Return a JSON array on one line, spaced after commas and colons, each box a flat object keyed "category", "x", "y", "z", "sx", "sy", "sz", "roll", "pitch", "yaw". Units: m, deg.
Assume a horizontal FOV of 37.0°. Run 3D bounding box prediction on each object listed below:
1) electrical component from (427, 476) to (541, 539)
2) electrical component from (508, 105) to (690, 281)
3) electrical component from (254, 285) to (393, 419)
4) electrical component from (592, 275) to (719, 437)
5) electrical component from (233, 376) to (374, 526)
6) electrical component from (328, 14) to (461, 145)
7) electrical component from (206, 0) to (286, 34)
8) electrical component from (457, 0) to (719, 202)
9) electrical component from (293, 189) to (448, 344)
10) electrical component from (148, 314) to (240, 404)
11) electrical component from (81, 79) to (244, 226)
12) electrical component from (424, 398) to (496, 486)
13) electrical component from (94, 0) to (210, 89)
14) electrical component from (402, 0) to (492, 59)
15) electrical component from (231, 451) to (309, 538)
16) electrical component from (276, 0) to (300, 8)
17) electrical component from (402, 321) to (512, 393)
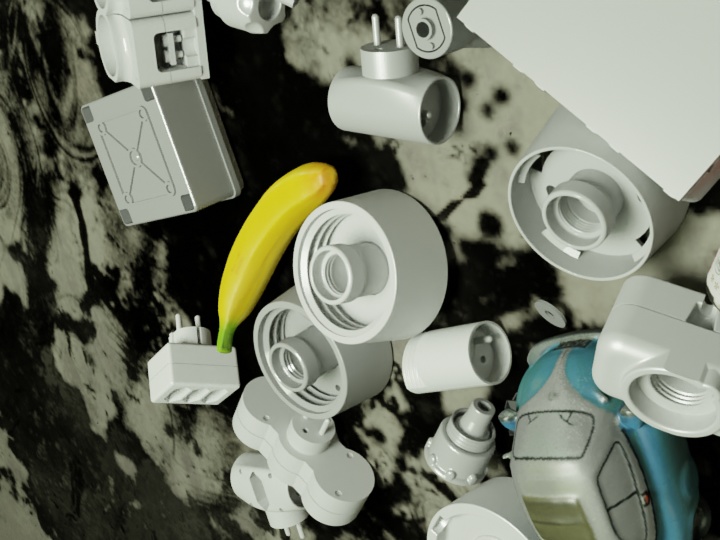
[{"category": "electrical component", "x": 0.108, "y": 0.198, "z": 0.760, "sx": 0.108, "sy": 0.060, "sz": 0.108, "roll": 22, "pitch": 125, "yaw": 35}, {"category": "electrical component", "x": 0.137, "y": -0.046, "z": 0.618, "sx": 0.099, "sy": 0.064, "sz": 0.099, "roll": 26, "pitch": 140, "yaw": 24}, {"category": "electrical component", "x": -0.035, "y": 0.063, "z": 0.828, "sx": 0.108, "sy": 0.060, "sz": 0.108, "roll": 22, "pitch": 125, "yaw": 35}, {"category": "electrical component", "x": 0.180, "y": 0.051, "z": 0.591, "sx": 0.095, "sy": 0.059, "sz": 0.053, "roll": 20, "pitch": 144, "yaw": 19}, {"category": "electrical component", "x": -0.043, "y": 0.137, "z": 0.881, "sx": 0.138, "sy": 0.052, "sz": 0.073, "roll": 43, "pitch": 134, "yaw": 20}, {"category": "electrical component", "x": 0.020, "y": -0.123, "z": 0.687, "sx": 0.077, "sy": 0.044, "sz": 0.079, "roll": 15, "pitch": 121, "yaw": 39}, {"category": "electrical component", "x": -0.084, "y": -0.191, "z": 0.754, "sx": 0.062, "sy": 0.043, "sz": 0.043, "roll": 24, "pitch": 126, "yaw": 36}, {"category": "electrical component", "x": 0.140, "y": -0.115, "z": 0.549, "sx": 0.150, "sy": 0.062, "sz": 0.089, "roll": 44, "pitch": 108, "yaw": 18}, {"category": "electrical component", "x": 0.000, "y": 0.000, "z": 0.743, "sx": 0.108, "sy": 0.060, "sz": 0.108, "roll": 9, "pitch": 103, "yaw": 43}, {"category": "electrical component", "x": -0.148, "y": 0.074, "z": 0.948, "sx": 0.047, "sy": 0.066, "sz": 0.076, "roll": -39, "pitch": 53, "yaw": 47}, {"category": "electrical component", "x": -0.160, "y": -0.098, "z": 0.867, "sx": 0.109, "sy": 0.056, "sz": 0.108, "roll": -7, "pitch": 106, "yaw": 46}, {"category": "electrical component", "x": 0.076, "y": 0.118, "z": 0.762, "sx": 0.048, "sy": 0.048, "sz": 0.062, "roll": 39, "pitch": 127, "yaw": 23}, {"category": "electrical component", "x": -0.161, "y": -0.216, "z": 0.780, "sx": 0.089, "sy": 0.062, "sz": 0.150, "roll": 39, "pitch": 138, "yaw": 54}, {"category": "electrical component", "x": 0.055, "y": -0.145, "z": 0.624, "sx": 0.044, "sy": 0.065, "sz": 0.044, "roll": 18, "pitch": 121, "yaw": 33}, {"category": "electrical component", "x": -0.068, "y": 0.200, "z": 0.946, "sx": 0.077, "sy": 0.043, "sz": 0.079, "roll": -3, "pitch": 109, "yaw": 45}, {"category": "electrical component", "x": -0.045, "y": -0.233, "z": 0.676, "sx": 0.063, "sy": 0.078, "sz": 0.121, "roll": 26, "pitch": 131, "yaw": 5}, {"category": "electrical component", "x": 0.061, "y": 0.062, "z": 0.747, "sx": 0.081, "sy": 0.043, "sz": 0.043, "roll": -14, "pitch": 101, "yaw": 47}]
